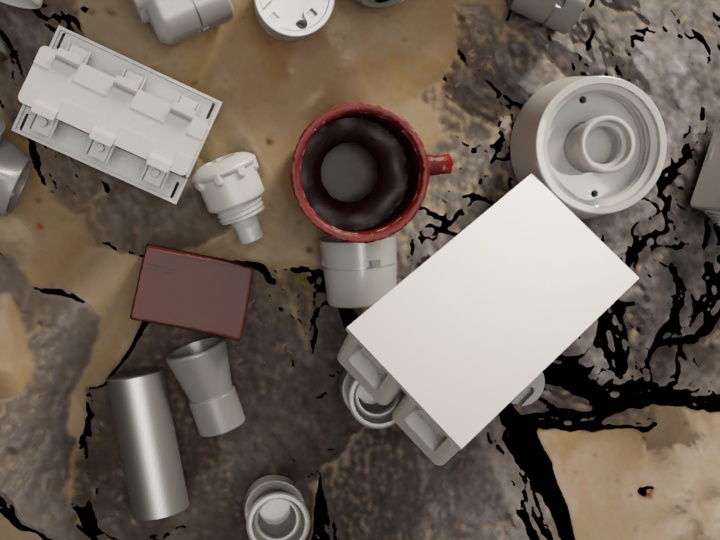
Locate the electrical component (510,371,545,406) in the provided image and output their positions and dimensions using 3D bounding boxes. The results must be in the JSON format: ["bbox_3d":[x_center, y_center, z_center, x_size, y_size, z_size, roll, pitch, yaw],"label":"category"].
[{"bbox_3d":[0.113,0.079,0.796,0.040,0.046,0.040,-1,94,-8],"label":"electrical component"}]

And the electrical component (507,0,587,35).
[{"bbox_3d":[0.137,-0.204,0.776,0.047,0.055,0.055,19,91,-6],"label":"electrical component"}]

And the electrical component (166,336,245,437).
[{"bbox_3d":[-0.107,0.085,0.766,0.044,0.044,0.065,-19,101,-7],"label":"electrical component"}]

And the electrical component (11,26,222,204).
[{"bbox_3d":[-0.165,-0.106,0.732,0.121,0.063,0.078,24,90,-10],"label":"electrical component"}]

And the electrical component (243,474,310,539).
[{"bbox_3d":[-0.061,0.174,0.771,0.045,0.055,0.045,-1,94,-9],"label":"electrical component"}]

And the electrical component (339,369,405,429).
[{"bbox_3d":[0.010,0.087,0.776,0.045,0.055,0.045,-1,94,-9],"label":"electrical component"}]

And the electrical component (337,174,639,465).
[{"bbox_3d":[0.087,0.034,0.744,0.186,0.060,0.105,-39,78,-25],"label":"electrical component"}]

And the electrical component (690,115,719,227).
[{"bbox_3d":[0.297,-0.076,0.787,0.048,0.100,0.099,18,91,-22],"label":"electrical component"}]

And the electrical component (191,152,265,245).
[{"bbox_3d":[-0.087,-0.049,0.758,0.048,0.048,0.062,-23,104,-6],"label":"electrical component"}]

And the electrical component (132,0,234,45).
[{"bbox_3d":[-0.133,-0.206,0.734,0.059,0.054,0.095,-25,97,-6],"label":"electrical component"}]

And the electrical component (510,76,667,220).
[{"bbox_3d":[0.170,-0.090,0.785,0.108,0.060,0.108,-1,94,-9],"label":"electrical component"}]

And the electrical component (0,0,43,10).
[{"bbox_3d":[-0.231,-0.205,0.728,0.040,0.040,0.046,12,86,-9],"label":"electrical component"}]

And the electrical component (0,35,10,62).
[{"bbox_3d":[-0.284,-0.168,0.718,0.066,0.047,0.076,-24,97,-6],"label":"electrical component"}]

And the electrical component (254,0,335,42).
[{"bbox_3d":[-0.048,-0.188,0.752,0.055,0.047,0.055,-1,94,-9],"label":"electrical component"}]

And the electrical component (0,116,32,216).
[{"bbox_3d":[-0.260,-0.084,0.718,0.077,0.043,0.079,24,125,-10],"label":"electrical component"}]

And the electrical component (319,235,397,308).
[{"bbox_3d":[0.000,0.000,0.770,0.055,0.055,0.047,-5,98,-8],"label":"electrical component"}]
